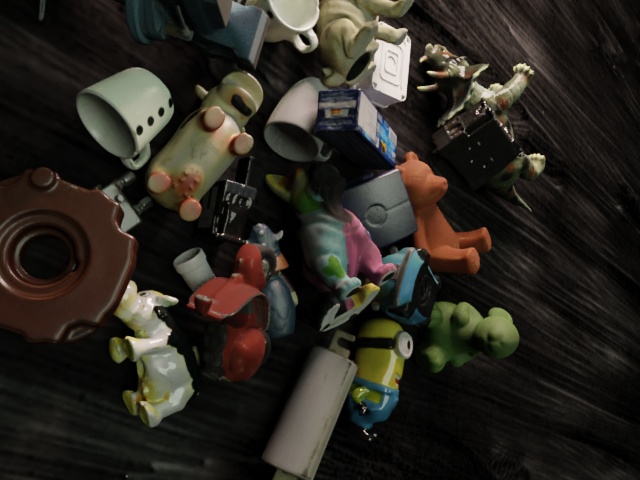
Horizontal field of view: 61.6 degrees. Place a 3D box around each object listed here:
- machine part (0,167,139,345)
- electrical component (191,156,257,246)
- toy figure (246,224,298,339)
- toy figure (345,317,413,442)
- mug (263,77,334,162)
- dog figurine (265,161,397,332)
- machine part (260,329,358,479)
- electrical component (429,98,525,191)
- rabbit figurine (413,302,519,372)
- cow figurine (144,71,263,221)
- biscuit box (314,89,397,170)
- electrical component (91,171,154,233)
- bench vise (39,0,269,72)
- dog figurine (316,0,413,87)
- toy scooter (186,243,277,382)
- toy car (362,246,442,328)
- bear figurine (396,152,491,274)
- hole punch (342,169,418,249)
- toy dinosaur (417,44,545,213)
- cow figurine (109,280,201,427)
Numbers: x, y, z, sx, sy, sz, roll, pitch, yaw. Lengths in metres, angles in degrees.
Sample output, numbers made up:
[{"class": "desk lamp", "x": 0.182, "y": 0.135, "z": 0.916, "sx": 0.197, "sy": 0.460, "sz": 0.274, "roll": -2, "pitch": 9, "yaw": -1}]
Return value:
[{"class": "machine part", "x": -0.274, "y": 0.018, "z": 0.536, "sx": 0.179, "sy": 0.056, "sz": 0.179, "roll": 3, "pitch": 80, "yaw": -17}, {"class": "electrical component", "x": -0.117, "y": -0.053, "z": 0.680, "sx": 0.047, "sy": 0.075, "sz": 0.119, "roll": 15, "pitch": 84, "yaw": -37}, {"class": "toy figure", "x": -0.071, "y": 0.054, "z": 0.723, "sx": 0.064, "sy": 0.058, "sz": 0.154, "roll": -11, "pitch": 92, "yaw": -38}, {"class": "toy figure", "x": 0.083, "y": 0.208, "z": 0.821, "sx": 0.089, "sy": 0.082, "sz": 0.180, "roll": 21, "pitch": 82, "yaw": -4}, {"class": "mug", "x": -0.015, "y": -0.170, "z": 0.763, "sx": 0.109, "sy": 0.081, "sz": 0.107, "roll": 35, "pitch": 60, "yaw": -30}, {"class": "dog figurine", "x": -0.002, "y": -0.002, "z": 0.758, "sx": 0.108, "sy": 0.191, "sz": 0.219, "roll": -17, "pitch": 64, "yaw": -35}, {"class": "machine part", "x": -0.013, "y": 0.238, "z": 0.749, "sx": 0.079, "sy": 0.079, "sz": 0.243, "roll": 36, "pitch": 67, "yaw": -31}, {"class": "electrical component", "x": 0.255, "y": -0.150, "z": 0.903, "sx": 0.114, "sy": 0.134, "sz": 0.058, "roll": 39, "pitch": 26, "yaw": -27}, {"class": "rabbit figurine", "x": 0.262, "y": 0.166, "z": 0.904, "sx": 0.159, "sy": 0.170, "sz": 0.121, "roll": 5, "pitch": 86, "yaw": -37}, {"class": "cow figurine", "x": -0.137, "y": -0.121, "z": 0.653, "sx": 0.085, "sy": 0.127, "sz": 0.195, "roll": 40, "pitch": 80, "yaw": -29}, {"class": "biscuit box", "x": 0.058, "y": -0.152, "z": 0.773, "sx": 0.202, "sy": 0.063, "sz": 0.059, "roll": 20, "pitch": 74, "yaw": -67}, {"class": "electrical component", "x": -0.241, "y": -0.034, "z": 0.617, "sx": 0.094, "sy": 0.021, "sz": 0.063, "roll": -44, "pitch": 113, "yaw": -29}, {"class": "bench vise", "x": -0.180, "y": -0.269, "z": 0.591, "sx": 0.241, "sy": 0.224, "sz": 0.128, "roll": 17, "pitch": 102, "yaw": -3}, {"class": "dog figurine", "x": 0.014, "y": -0.330, "z": 0.775, "sx": 0.191, "sy": 0.121, "sz": 0.172, "roll": 42, "pitch": 70, "yaw": 12}, {"class": "toy scooter", "x": -0.109, "y": 0.097, "z": 0.641, "sx": 0.135, "sy": 0.075, "sz": 0.183, "roll": -21, "pitch": 124, "yaw": -65}, {"class": "toy car", "x": 0.122, "y": 0.072, "z": 0.840, "sx": 0.161, "sy": 0.103, "sz": 0.109, "roll": 42, "pitch": 64, "yaw": -56}, {"class": "bear figurine", "x": 0.194, "y": -0.049, "z": 0.891, "sx": 0.120, "sy": 0.132, "sz": 0.195, "roll": -37, "pitch": 116, "yaw": -51}, {"class": "hole punch", "x": 0.078, "y": -0.043, "z": 0.825, "sx": 0.116, "sy": 0.092, "sz": 0.142, "roll": -30, "pitch": 110, "yaw": -31}, {"class": "toy dinosaur", "x": 0.313, "y": -0.179, "z": 0.998, "sx": 0.192, "sy": 0.131, "sz": 0.404, "roll": -34, "pitch": 113, "yaw": -21}, {"class": "cow figurine", "x": -0.188, "y": 0.118, "z": 0.623, "sx": 0.098, "sy": 0.068, "sz": 0.167, "roll": -18, "pitch": 102, "yaw": -42}]
